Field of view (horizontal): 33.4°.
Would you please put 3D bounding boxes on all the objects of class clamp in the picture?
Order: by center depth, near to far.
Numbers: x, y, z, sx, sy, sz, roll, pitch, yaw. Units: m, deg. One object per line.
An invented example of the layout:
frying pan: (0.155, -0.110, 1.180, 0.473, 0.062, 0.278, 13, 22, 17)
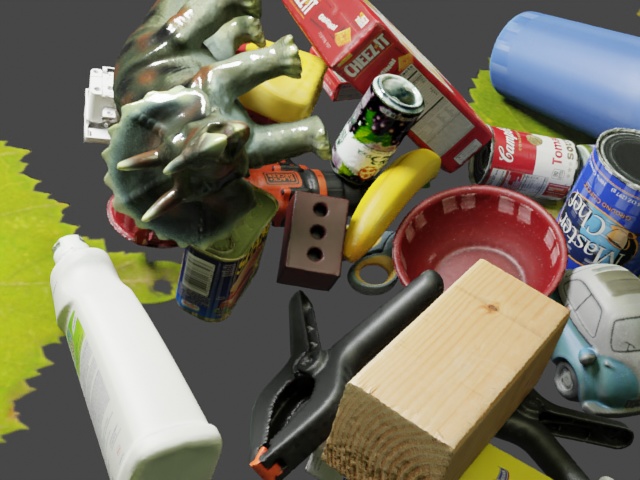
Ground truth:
clamp: (0.008, 0.103, 0.852, 0.036, 0.165, 0.209, 52, 42, -25)
clamp: (0.174, 0.157, 0.897, 0.171, 0.039, 0.120, 23, 23, 15)

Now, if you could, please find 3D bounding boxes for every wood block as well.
wood block: (0.102, 0.111, 0.825, 0.091, 0.090, 0.205, 32, 40, 20)

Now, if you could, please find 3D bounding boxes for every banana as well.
banana: (0.078, -0.045, 1.044, 0.037, 0.070, 0.197, 17, 32, 24)

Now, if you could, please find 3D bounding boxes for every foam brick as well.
foam brick: (-0.006, 0.001, 0.981, 0.053, 0.051, 0.078, 10, 68, -8)

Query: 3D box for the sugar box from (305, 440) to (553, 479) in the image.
sugar box: (0.087, 0.185, 0.838, 0.176, 0.048, 0.093, 30, 42, 12)

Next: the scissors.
scissors: (0.092, 0.011, 1.053, 0.201, 0.016, 0.096, -5, 47, -23)

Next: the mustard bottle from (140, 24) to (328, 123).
mustard bottle: (-0.092, -0.178, 1.075, 0.191, 0.058, 0.096, 20, 42, 2)

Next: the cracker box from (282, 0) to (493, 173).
cracker box: (0.068, -0.181, 1.119, 0.213, 0.072, 0.164, 36, 16, -40)

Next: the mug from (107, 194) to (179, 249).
mug: (-0.149, -0.045, 0.981, 0.093, 0.082, 0.117, 17, 41, -1)

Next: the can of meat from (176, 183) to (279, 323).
can of meat: (-0.084, 0.011, 0.940, 0.057, 0.084, 0.102, 24, 42, 7)

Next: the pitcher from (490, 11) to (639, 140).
pitcher: (0.323, -0.176, 1.237, 0.144, 0.149, 0.243, -15, 33, -42)

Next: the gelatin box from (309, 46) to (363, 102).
gelatin box: (0.038, -0.198, 1.253, 0.089, 0.030, 0.073, -11, 50, -29)

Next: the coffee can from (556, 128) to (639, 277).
coffee can: (0.297, -0.026, 1.069, 0.102, 0.140, 0.103, 10, 42, -9)

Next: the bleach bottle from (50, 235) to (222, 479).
bleach bottle: (-0.156, 0.086, 0.818, 0.068, 0.103, 0.251, -7, 47, -30)

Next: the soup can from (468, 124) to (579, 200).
soup can: (0.221, -0.084, 1.162, 0.102, 0.069, 0.068, 9, 42, -11)

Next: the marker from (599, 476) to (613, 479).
marker: (0.201, 0.227, 0.851, 0.020, 0.020, 0.120, 40, 46, 24)

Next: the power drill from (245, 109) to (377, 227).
power drill: (-0.040, -0.091, 1.088, 0.184, 0.057, 0.188, -1, 43, -25)

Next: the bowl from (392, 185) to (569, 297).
bowl: (0.150, 0.025, 1.007, 0.162, 0.055, 0.162, -4, 51, 5)
